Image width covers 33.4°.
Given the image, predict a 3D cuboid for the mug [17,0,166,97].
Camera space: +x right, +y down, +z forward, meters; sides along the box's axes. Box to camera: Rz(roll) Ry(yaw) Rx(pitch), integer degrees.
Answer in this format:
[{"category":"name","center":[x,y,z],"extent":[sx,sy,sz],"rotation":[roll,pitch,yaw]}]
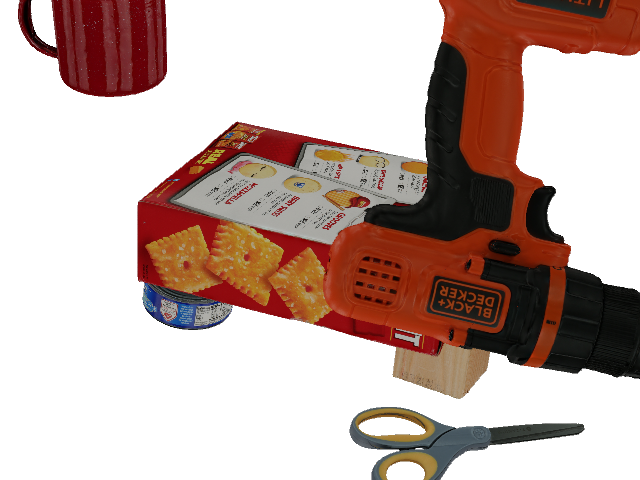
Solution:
[{"category":"mug","center":[-0.168,-0.160,0.797],"extent":[0.117,0.081,0.093],"rotation":[4,32,3]}]

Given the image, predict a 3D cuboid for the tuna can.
[{"category":"tuna can","center":[-0.122,0.046,0.994],"extent":[0.086,0.034,0.086],"rotation":[8,30,-5]}]

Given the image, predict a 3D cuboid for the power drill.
[{"category":"power drill","center":[0.107,-0.033,0.508],"extent":[0.184,0.188,0.057],"rotation":[12,4,-1]}]

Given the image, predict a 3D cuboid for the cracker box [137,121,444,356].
[{"category":"cracker box","center":[0.003,-0.007,0.747],"extent":[0.214,0.072,0.164],"rotation":[14,29,15]}]

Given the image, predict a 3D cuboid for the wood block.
[{"category":"wood block","center":[0.150,0.061,1.217],"extent":[0.090,0.206,0.090],"rotation":[16,25,24]}]

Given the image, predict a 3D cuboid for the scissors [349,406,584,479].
[{"category":"scissors","center":[0.124,0.177,0.879],"extent":[0.201,0.016,0.096],"rotation":[7,42,-1]}]
